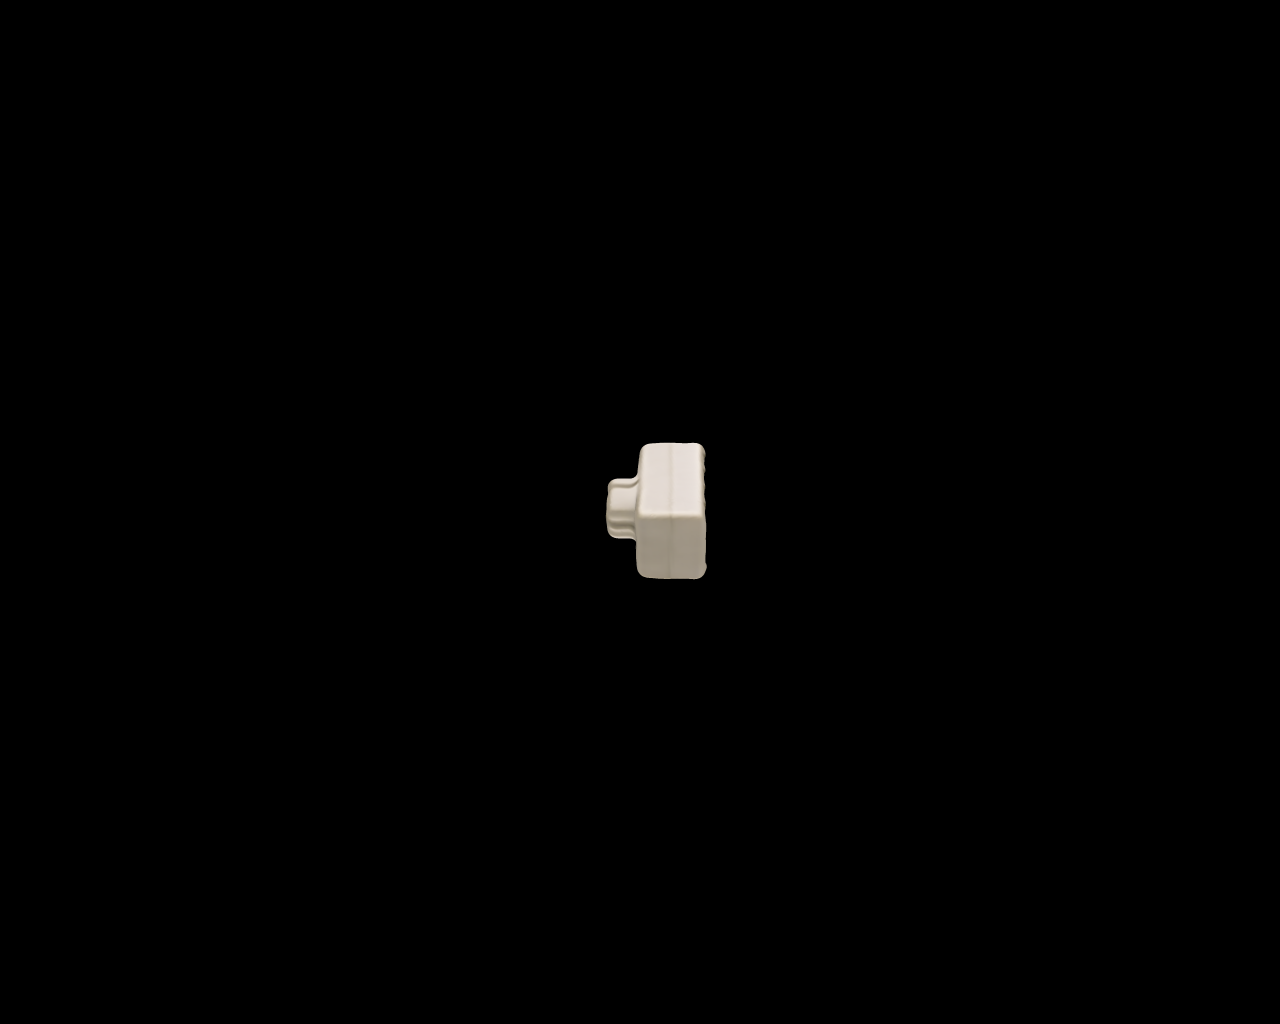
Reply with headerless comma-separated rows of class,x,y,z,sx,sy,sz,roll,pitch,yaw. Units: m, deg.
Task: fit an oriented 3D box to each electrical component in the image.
electrical component,0.001,-0.003,0.650,0.076,0.047,0.083,1,35,2
